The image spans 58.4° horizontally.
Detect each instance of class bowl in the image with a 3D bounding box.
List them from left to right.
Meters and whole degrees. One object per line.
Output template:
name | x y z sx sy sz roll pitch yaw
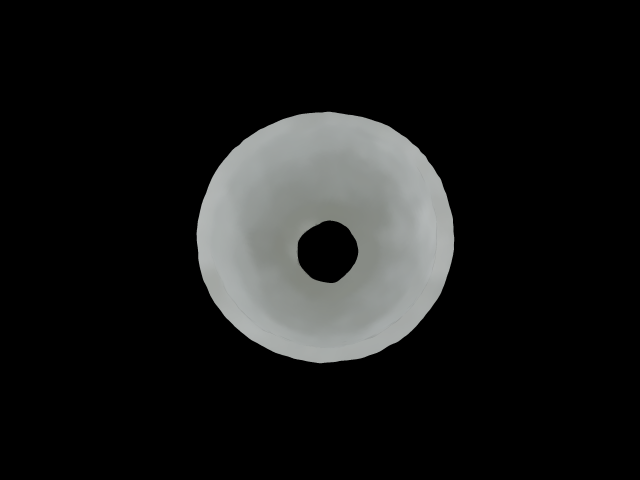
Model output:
bowl | 0.004 0.001 0.400 0.167 0.075 0.167 0 78 0
